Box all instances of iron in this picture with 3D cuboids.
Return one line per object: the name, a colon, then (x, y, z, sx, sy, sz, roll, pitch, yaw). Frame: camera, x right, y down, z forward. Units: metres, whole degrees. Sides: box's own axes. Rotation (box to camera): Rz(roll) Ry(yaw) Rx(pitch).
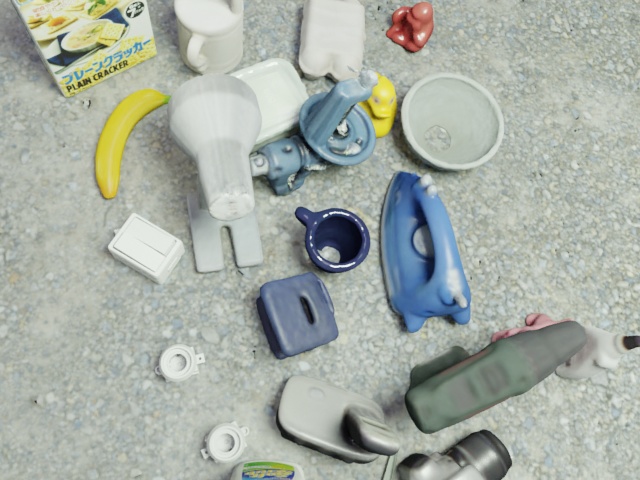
iron: (0.155, -0.004, 0.823, 0.119, 0.141, 0.258, -8, 76, -11)

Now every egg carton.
egg carton: (0.021, -0.327, 0.931, 0.107, 0.069, 0.150, 5, 73, -8)

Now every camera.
camera: (0.198, 0.328, 0.756, 0.137, 0.100, 0.143, -31, 81, -16)

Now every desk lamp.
desk lamp: (-0.127, -0.081, 0.760, 0.118, 0.213, 0.203, -9, 76, -12)

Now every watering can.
watering can: (-0.162, -0.343, 0.839, 0.101, 0.194, 0.173, -5, 75, -11)

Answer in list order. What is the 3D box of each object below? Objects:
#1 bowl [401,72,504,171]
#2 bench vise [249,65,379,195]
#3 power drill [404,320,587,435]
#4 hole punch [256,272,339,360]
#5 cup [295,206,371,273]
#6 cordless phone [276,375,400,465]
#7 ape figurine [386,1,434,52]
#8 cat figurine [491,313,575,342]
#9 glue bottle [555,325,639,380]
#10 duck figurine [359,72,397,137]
bowl: (0.201, -0.177, 0.916, 0.167, 0.074, 0.167, 3, 74, -9)
bench vise: (0.004, -0.141, 0.796, 0.121, 0.219, 0.208, 44, 72, 5)
power drill: (0.203, 0.174, 0.744, 0.230, 0.208, 0.075, -25, 79, -15)
hole punch: (-0.029, 0.100, 0.788, 0.101, 0.091, 0.108, -19, 78, -14)
cup: (0.008, 0.003, 0.820, 0.118, 0.095, 0.092, 37, 72, 2)
cordless phone: (0.022, 0.224, 0.712, 0.147, 0.185, 0.094, 18, 72, -4)
ape figurine: (0.160, -0.362, 0.953, 0.076, 0.092, 0.078, -11, 76, -12)
cat figurine: (0.307, 0.146, 0.817, 0.128, 0.117, 0.067, -26, 79, -15)
glue bottle: (0.390, 0.152, 0.801, 0.037, 0.173, 0.078, 14, 72, -5)
duck figurine: (0.092, -0.226, 0.905, 0.077, 0.086, 0.104, -2, 74, -10)
